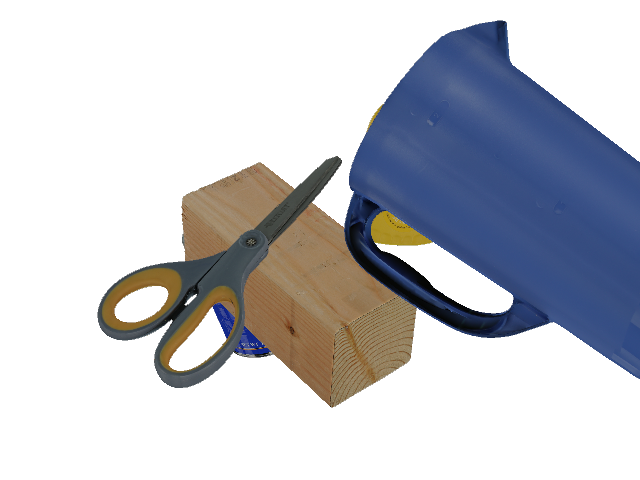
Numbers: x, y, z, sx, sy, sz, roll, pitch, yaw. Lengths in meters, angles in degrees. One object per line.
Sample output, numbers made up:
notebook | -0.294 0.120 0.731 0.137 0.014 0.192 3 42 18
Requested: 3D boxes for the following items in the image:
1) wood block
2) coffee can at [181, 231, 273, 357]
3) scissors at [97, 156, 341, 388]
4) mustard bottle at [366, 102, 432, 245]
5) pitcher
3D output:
wood block | -0.022 0.032 0.904 0.090 0.091 0.206 -27 49 -30
coffee can | -0.075 0.039 1.139 0.103 0.140 0.103 -16 29 9
scissors | -0.063 0.006 0.654 0.096 0.016 0.201 12 48 15
mustard bottle | 0.092 -0.090 1.097 0.096 0.192 0.058 4 26 -13
pitcher | 0.142 -0.012 0.700 0.144 0.243 0.149 -43 -15 -34
